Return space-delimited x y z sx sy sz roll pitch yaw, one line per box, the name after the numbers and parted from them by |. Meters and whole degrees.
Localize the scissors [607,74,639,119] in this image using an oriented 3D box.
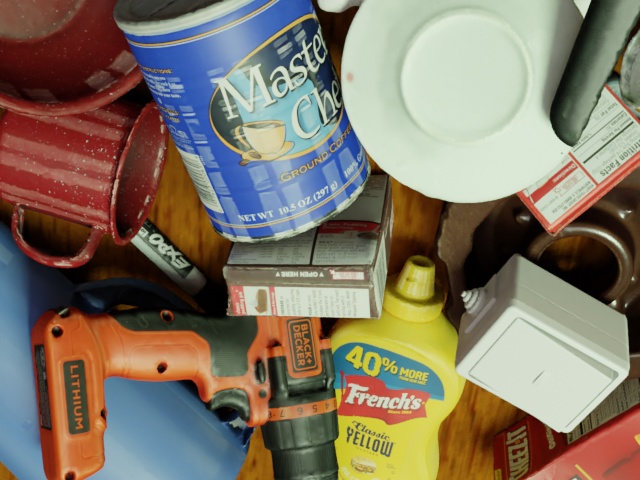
0.190 -0.092 0.618 0.096 0.016 0.201 -38 107 25 | scissors

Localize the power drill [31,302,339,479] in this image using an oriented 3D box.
-0.077 0.101 0.663 0.187 0.057 0.184 -6 84 -26 | power drill

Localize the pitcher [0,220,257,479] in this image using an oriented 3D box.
-0.165 0.095 0.718 0.242 0.149 0.145 46 144 -13 | pitcher

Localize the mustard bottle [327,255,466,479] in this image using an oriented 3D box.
0.047 0.096 0.717 0.096 0.058 0.192 19 119 13 | mustard bottle

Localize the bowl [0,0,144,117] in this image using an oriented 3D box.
-0.156 -0.152 0.591 0.055 0.161 0.162 23 133 49 | bowl

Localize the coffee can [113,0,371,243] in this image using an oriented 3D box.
-0.040 -0.084 0.600 0.103 0.102 0.140 -13 123 15 | coffee can

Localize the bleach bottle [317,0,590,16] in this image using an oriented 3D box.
0.129 -0.156 0.569 0.251 0.068 0.103 9 120 1 | bleach bottle

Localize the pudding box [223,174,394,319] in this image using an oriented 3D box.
-0.004 0.001 0.644 0.090 0.113 0.039 0 121 9 | pudding box

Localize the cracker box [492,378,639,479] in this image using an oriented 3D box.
0.248 0.152 0.709 0.214 0.072 0.164 -38 106 25 | cracker box

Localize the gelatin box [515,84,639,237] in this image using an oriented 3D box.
0.125 -0.059 0.575 0.073 0.030 0.089 -41 78 8 | gelatin box

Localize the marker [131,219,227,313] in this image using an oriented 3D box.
-0.104 0.011 0.717 0.020 0.020 0.121 -37 107 24 | marker

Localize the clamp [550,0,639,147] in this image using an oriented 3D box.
0.156 -0.146 0.480 0.165 0.036 0.210 -22 112 14 | clamp

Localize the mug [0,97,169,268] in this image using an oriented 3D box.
-0.149 -0.040 0.650 0.081 0.093 0.117 15 80 6 | mug
